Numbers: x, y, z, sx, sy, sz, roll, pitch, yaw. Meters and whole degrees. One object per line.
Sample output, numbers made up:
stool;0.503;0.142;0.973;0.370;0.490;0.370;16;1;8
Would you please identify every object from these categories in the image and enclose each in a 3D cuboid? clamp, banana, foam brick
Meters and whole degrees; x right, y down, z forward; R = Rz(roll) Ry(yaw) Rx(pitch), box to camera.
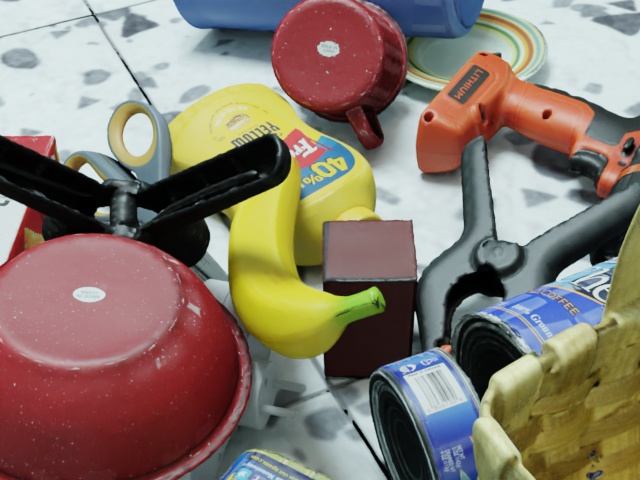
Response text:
clamp;-0.116;-0.015;0.578;0.164;0.210;0.036;6;71;-13
banana;-0.019;0.012;0.572;0.069;0.037;0.198;-30;30;0
clamp;0.116;0.015;0.618;0.120;0.039;0.171;9;60;30
foam brick;0.027;0.034;0.604;0.051;0.078;0.053;0;41;0

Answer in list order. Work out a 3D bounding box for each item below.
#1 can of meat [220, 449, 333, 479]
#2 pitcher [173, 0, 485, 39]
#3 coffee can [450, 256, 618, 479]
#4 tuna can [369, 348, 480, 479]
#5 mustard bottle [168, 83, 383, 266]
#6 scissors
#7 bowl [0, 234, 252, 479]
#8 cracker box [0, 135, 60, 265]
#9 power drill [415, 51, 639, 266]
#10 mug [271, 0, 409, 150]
can of meat;-0.019;0.151;0.485;0.102;0.057;0.083;21;44;25
pitcher;0.012;-0.229;0.866;0.243;0.145;0.149;11;56;22
coffee can;0.153;0.062;0.543;0.140;0.103;0.103;-19;43;-18
tuna can;0.055;0.098;0.520;0.033;0.086;0.086;-17;42;-14
mustard bottle;-0.020;-0.034;0.702;0.096;0.058;0.192;-30;48;-23
scissors;-0.093;-0.028;0.695;0.202;0.016;0.096;26;91;32
bowl;-0.112;0.047;0.520;0.162;0.055;0.162;3;41;-3
cracker box;-0.254;0.024;0.638;0.164;0.072;0.213;0;39;2
power drill;0.163;-0.054;0.719;0.188;0.057;0.184;22;47;23
mug;0.017;-0.120;0.766;0.093;0.117;0.081;-19;1;13
